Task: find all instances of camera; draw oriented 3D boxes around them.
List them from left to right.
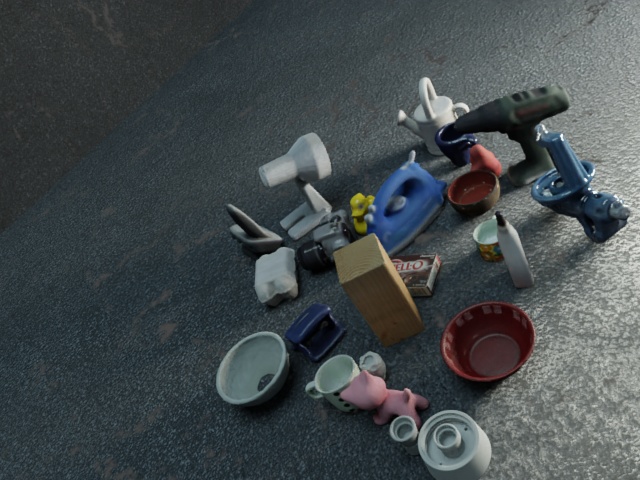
[{"bbox_3d":[0.012,0.005,1.358,0.136,0.101,0.143,-22,38,16],"label":"camera"}]

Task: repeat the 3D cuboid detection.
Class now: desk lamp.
[{"bbox_3d":[-0.049,-0.143,1.475,0.203,0.214,0.117,-38,37,-5],"label":"desk lamp"}]

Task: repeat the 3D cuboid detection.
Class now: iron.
[{"bbox_3d":[0.168,-0.075,1.295,0.118,0.142,0.259,20,62,47],"label":"iron"}]

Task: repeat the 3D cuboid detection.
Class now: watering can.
[{"bbox_3d":[0.278,-0.312,1.432,0.172,0.195,0.101,-24,38,13],"label":"watering can"}]

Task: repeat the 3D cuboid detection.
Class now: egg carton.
[{"bbox_3d":[-0.103,0.086,1.381,0.107,0.070,0.150,-24,38,14],"label":"egg carton"}]

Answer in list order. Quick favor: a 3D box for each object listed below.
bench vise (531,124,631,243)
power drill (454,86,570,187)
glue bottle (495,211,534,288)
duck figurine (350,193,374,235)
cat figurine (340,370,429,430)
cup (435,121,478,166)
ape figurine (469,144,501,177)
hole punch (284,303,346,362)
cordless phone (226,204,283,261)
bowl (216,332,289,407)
[{"bbox_3d":[0.472,-0.114,1.043,0.206,0.220,0.122,20,62,47],"label":"bench vise"},{"bbox_3d":[0.418,-0.219,1.210,0.229,0.209,0.075,-26,38,11],"label":"power drill"},{"bbox_3d":[0.346,0.008,1.042,0.037,0.174,0.078,-20,39,18],"label":"glue bottle"},{"bbox_3d":[0.106,-0.077,1.391,0.077,0.086,0.105,-3,47,35],"label":"duck figurine"},{"bbox_3d":[0.106,0.267,0.982,0.127,0.118,0.067,-4,46,34],"label":"cat figurine"},{"bbox_3d":[0.340,-0.221,1.368,0.092,0.095,0.117,-43,38,-12],"label":"cup"},{"bbox_3d":[0.367,-0.180,1.304,0.078,0.092,0.075,-43,38,-12],"label":"ape figurine"},{"bbox_3d":[-0.022,0.183,1.195,0.109,0.091,0.100,-46,38,-15],"label":"hole punch"},{"bbox_3d":[-0.194,-0.040,1.493,0.094,0.186,0.147,-47,38,-16],"label":"cordless phone"},{"bbox_3d":[-0.126,0.278,1.181,0.167,0.075,0.167,-20,39,18],"label":"bowl"}]
